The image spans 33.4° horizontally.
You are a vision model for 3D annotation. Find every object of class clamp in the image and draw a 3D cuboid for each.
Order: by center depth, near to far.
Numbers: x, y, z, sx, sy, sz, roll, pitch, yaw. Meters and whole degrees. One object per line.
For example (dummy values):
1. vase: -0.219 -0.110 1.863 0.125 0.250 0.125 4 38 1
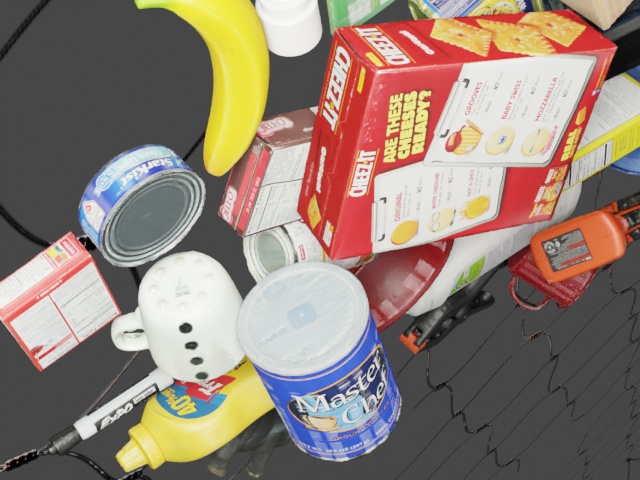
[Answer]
1. clamp: 0.166 0.072 1.279 0.171 0.039 0.120 -33 145 -36

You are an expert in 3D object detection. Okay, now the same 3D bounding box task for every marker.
1. marker: -0.181 0.148 0.921 0.121 0.020 0.020 -32 151 -23

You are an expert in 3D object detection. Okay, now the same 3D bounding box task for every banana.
1. banana: -0.065 -0.113 0.697 0.069 0.037 0.198 -22 149 -3

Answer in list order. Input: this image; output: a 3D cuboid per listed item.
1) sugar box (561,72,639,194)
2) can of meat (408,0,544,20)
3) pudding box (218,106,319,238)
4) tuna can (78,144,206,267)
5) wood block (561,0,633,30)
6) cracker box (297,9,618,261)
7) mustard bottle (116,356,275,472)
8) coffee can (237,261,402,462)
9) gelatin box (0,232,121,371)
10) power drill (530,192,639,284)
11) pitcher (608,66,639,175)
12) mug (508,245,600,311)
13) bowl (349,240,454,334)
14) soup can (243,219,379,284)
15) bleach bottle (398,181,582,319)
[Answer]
1. sugar box: 0.217 -0.095 0.975 0.176 0.093 0.048 -31 141 -12
2. can of meat: 0.121 -0.182 0.832 0.084 0.057 0.102 -42 153 1
3. pudding box: -0.019 -0.057 0.836 0.113 0.039 0.090 -17 142 -40
4. tuna can: -0.123 -0.024 0.740 0.086 0.034 0.086 -33 151 -21
5. wood block: 0.192 -0.254 0.791 0.090 0.091 0.205 -48 153 5
6. cracker box: 0.100 -0.082 0.803 0.213 0.072 0.164 -10 132 -27
7. mustard bottle: -0.097 0.144 0.952 0.191 0.096 0.058 -34 121 -19
8. coffee can: 0.003 0.099 0.854 0.102 0.103 0.140 -37 140 -14
9. gelatin box: -0.187 0.045 0.755 0.073 0.030 0.089 -38 153 -16
10. power drill: 0.326 -0.016 1.145 0.185 0.057 0.187 -28 173 42
11. pitcher: 0.380 -0.134 1.144 0.242 0.145 0.149 -12 94 -60
12. mug: 0.276 0.033 1.296 0.117 0.081 0.093 -56 -176 23
13. bowl: 0.054 0.026 1.035 0.162 0.055 0.162 -33 152 -21
14. soup can: -0.006 0.001 0.902 0.102 0.069 0.069 -18 143 -40
15. bleach bottle: 0.165 0.003 1.152 0.250 0.068 0.102 -35 155 -15
